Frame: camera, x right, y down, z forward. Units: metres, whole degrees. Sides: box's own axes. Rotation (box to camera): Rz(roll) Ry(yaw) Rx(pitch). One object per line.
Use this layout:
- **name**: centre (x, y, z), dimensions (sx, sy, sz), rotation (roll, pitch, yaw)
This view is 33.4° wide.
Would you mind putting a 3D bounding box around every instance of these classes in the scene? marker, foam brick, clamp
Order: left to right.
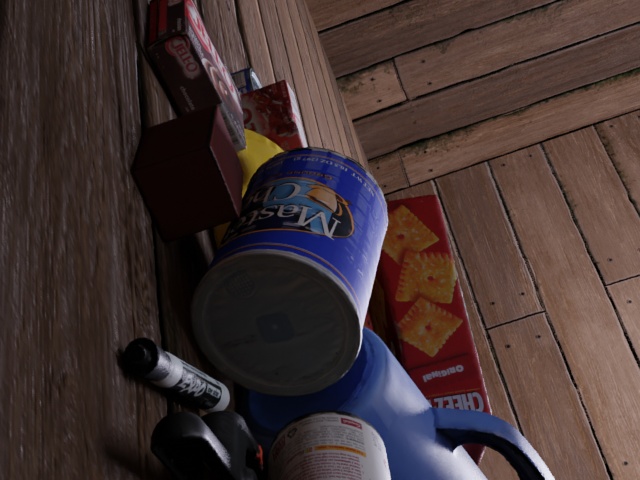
- **marker**: centre (-0.073, 0.072, 0.557), dimensions (0.121, 0.020, 0.020), rotation (55, 17, -68)
- **foam brick**: centre (-0.081, -0.043, 0.675), dimensions (0.078, 0.051, 0.053), rotation (-94, 165, -65)
- **clamp**: centre (-0.047, 0.139, 0.519), dimensions (0.171, 0.039, 0.120), rotation (40, 46, -82)

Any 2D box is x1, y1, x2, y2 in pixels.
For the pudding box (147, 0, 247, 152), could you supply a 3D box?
- **pudding box**: centre (-0.097, -0.132, 0.845), dimensions (0.090, 0.039, 0.113), rotation (-99, 169, -53)

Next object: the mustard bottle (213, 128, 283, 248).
- **mustard bottle**: centre (-0.043, -0.005, 0.835), dimensions (0.096, 0.058, 0.191), rotation (46, 20, -31)

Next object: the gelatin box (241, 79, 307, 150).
- **gelatin box**: centre (-0.052, -0.093, 0.963), dimensions (0.030, 0.073, 0.089), rotation (56, 17, -62)

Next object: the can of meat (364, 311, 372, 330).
- **can of meat**: centre (0.026, 0.082, 1.082), dimensions (0.057, 0.084, 0.102), rotation (-55, 126, -83)

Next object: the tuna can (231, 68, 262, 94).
- **tuna can**: centre (-0.071, -0.130, 1.084), dimensions (0.086, 0.034, 0.086), rotation (-19, 90, -83)

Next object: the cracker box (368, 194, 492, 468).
- **cracker box**: centre (0.086, 0.094, 0.931), dimensions (0.164, 0.072, 0.214), rotation (87, -6, -62)

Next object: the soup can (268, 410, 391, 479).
- **soup can**: centre (0.006, 0.145, 0.550), dimensions (0.102, 0.068, 0.068), rotation (-96, 166, -60)

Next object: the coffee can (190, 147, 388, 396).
- **coffee can**: centre (-0.015, 0.016, 0.682), dimensions (0.140, 0.103, 0.103), rotation (-71, 144, -57)

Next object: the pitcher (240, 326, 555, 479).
- **pitcher**: centre (0.056, 0.168, 0.747), dimensions (0.145, 0.149, 0.242), rotation (16, -33, 48)
